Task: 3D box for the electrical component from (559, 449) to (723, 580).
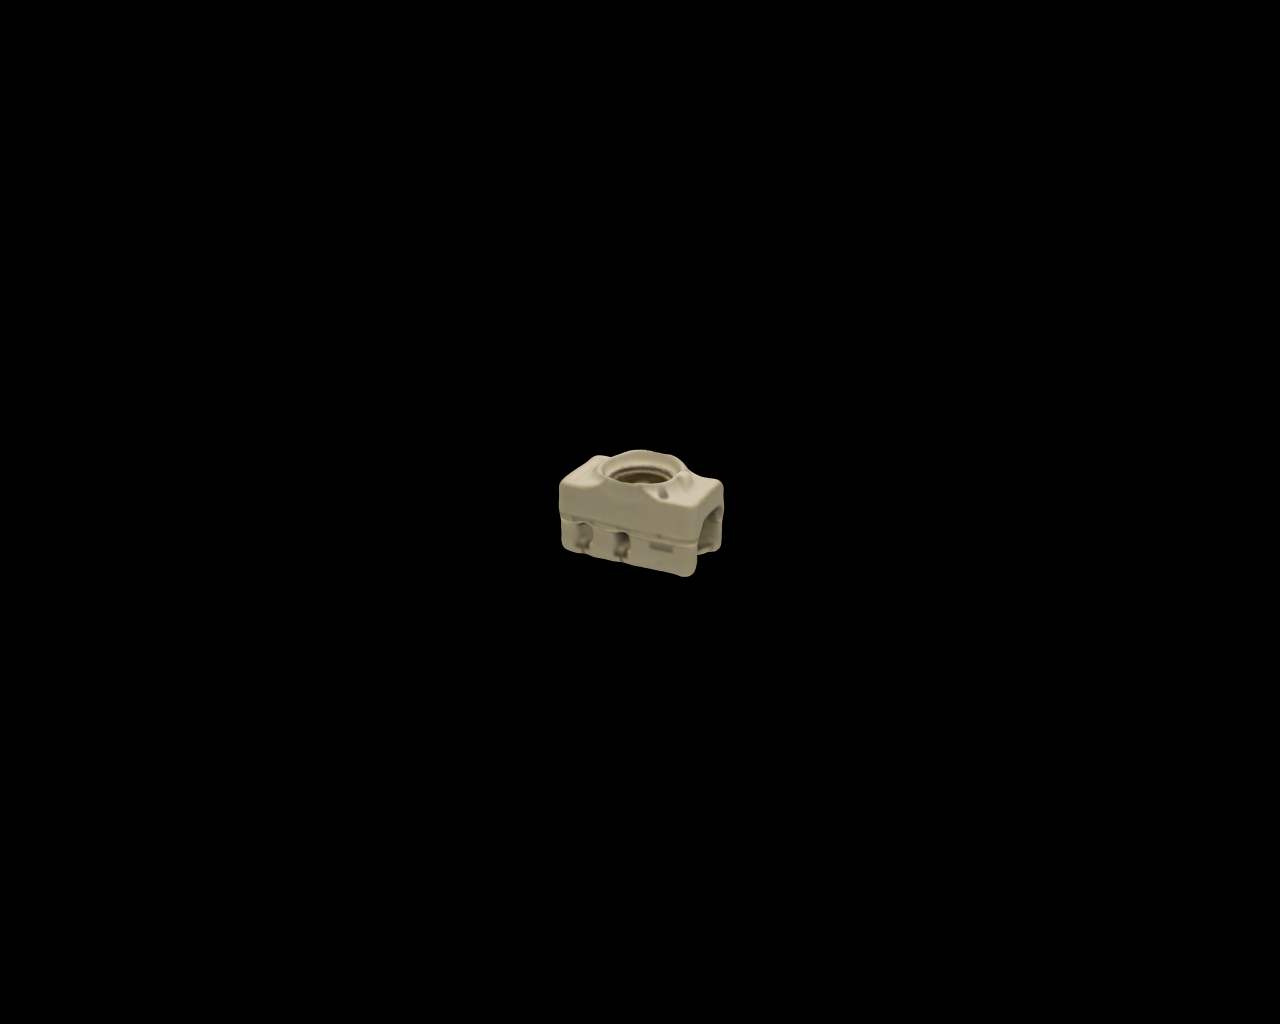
[{"bbox_3d":[0.001,-0.003,0.650,0.089,0.055,0.050,12,28,25],"label":"electrical component"}]
